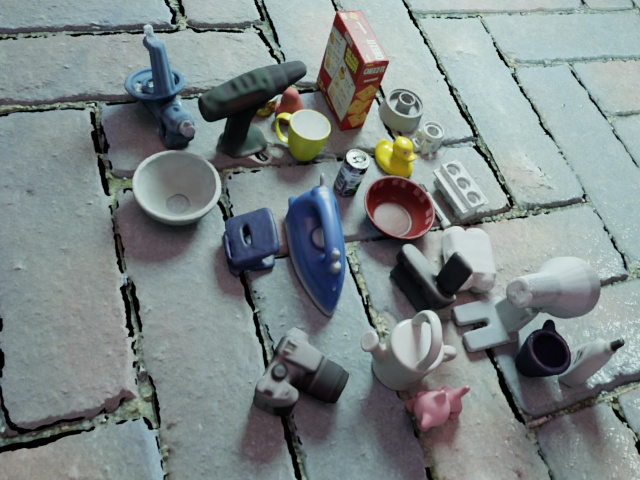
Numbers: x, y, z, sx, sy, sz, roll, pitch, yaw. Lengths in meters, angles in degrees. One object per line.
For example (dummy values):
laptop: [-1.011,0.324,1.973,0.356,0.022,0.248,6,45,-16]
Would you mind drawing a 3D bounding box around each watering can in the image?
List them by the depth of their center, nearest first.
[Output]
watering can: [0.159,0.193,1.008,0.173,0.194,0.101,-13,64,-22]

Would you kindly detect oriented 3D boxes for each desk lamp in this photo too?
desk lamp: [0.397,0.122,1.102,0.204,0.213,0.118,-11,63,-20]

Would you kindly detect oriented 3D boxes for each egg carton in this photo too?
egg carton: [0.311,0.041,1.212,0.107,0.069,0.150,5,59,-12]

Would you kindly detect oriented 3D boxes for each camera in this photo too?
camera: [-0.026,0.237,0.987,0.137,0.100,0.143,28,57,2]

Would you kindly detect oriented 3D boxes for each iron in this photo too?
iron: [0.010,0.004,1.109,0.119,0.141,0.258,-4,61,-17]

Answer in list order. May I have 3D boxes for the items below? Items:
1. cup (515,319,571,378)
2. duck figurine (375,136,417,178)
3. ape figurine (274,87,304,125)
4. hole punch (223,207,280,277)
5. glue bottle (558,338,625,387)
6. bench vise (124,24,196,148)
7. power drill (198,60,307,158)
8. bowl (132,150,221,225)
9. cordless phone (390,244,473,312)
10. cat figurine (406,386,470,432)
cup: [0.427,0.220,1.124,0.091,0.095,0.118,21,57,-2]
duck figurine: [0.178,-0.202,1.309,0.104,0.086,0.078,44,59,12]
ape figurine: [-0.069,-0.311,1.302,0.076,0.092,0.078,41,59,11]
hole punch: [-0.134,0.002,1.101,0.101,0.091,0.108,-6,62,-18]
glue bottle: [0.527,0.224,1.102,0.037,0.173,0.078,30,57,4]
bench vise: [-0.307,-0.311,1.162,0.207,0.219,0.122,37,58,8]
power drill: [-0.143,-0.271,1.189,0.230,0.208,0.075,-24,69,-26]
bowl: [-0.281,-0.090,1.125,0.167,0.074,0.167,7,59,-11]
cordless phone: [0.225,0.050,1.115,0.094,0.185,0.147,-31,72,-28]
cat figurine: [0.210,0.290,1.010,0.128,0.117,0.067,-18,66,-24]
